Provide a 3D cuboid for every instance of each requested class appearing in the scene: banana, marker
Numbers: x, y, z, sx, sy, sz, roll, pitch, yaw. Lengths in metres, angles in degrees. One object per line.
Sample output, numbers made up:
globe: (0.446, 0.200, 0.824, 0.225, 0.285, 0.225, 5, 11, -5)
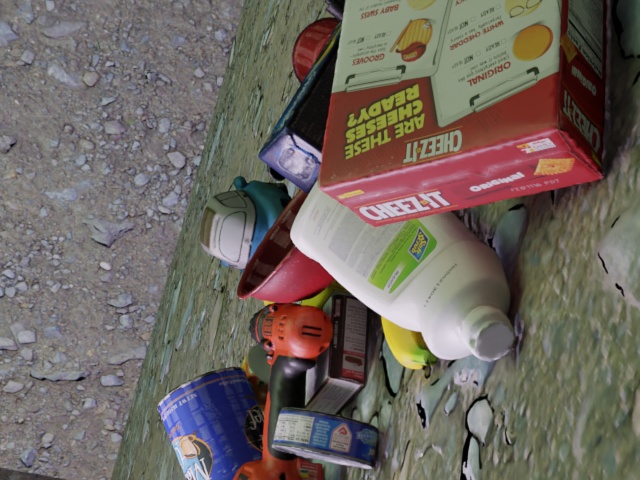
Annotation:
banana: (0.076, 0.025, 0.841, 0.070, 0.037, 0.197, -39, 38, 44)
marker: (0.052, -0.181, 0.973, 0.020, 0.121, 0.020, -49, 6, 6)

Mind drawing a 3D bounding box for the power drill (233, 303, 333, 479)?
power drill: (-0.042, 0.150, 1.006, 0.185, 0.057, 0.187, 165, 113, -75)

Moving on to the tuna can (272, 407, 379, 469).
tuna can: (0.005, 0.164, 0.884, 0.086, 0.086, 0.033, 142, 142, -71)

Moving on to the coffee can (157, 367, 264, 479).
coffee can: (-0.098, 0.219, 1.119, 0.140, 0.102, 0.103, 64, 151, 21)

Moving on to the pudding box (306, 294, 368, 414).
pudding box: (0.011, 0.114, 1.022, 0.114, 0.039, 0.090, 119, 158, -58)

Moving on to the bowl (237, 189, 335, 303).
bowl: (-0.006, 0.001, 0.965, 0.162, 0.055, 0.162, -50, 12, 15)

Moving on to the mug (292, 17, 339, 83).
mug: (0.025, -0.191, 1.204, 0.081, 0.093, 0.117, -134, 27, -70)

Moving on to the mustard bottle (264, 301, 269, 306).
mustard bottle: (-0.014, 0.000, 1.214, 0.096, 0.058, 0.192, -92, 20, -46)

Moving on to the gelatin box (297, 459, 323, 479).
gelatin box: (-0.023, 0.268, 1.030, 0.073, 0.030, 0.089, -90, 19, -49)

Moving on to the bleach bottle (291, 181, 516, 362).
bleach bottle: (0.061, 0.019, 0.762, 0.103, 0.068, 0.251, -60, 29, 12)

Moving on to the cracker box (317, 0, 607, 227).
cracker box: (0.093, -0.127, 0.671, 0.164, 0.072, 0.213, -12, 59, 37)

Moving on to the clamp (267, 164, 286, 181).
clamp: (0.043, -0.151, 1.079, 0.165, 0.036, 0.209, -9, 44, 36)

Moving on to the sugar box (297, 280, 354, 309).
sugar box: (0.008, 0.047, 1.093, 0.176, 0.048, 0.093, 125, 156, -57)
